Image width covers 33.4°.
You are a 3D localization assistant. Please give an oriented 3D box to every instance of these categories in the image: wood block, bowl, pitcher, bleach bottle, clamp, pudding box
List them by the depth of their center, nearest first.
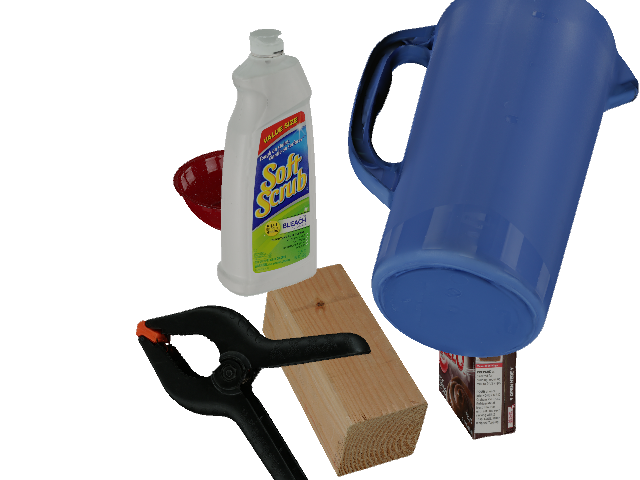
[{"bbox_3d":[0.104,-0.051,0.711,0.149,0.242,0.145,-20,-52,44],"label":"pitcher"},{"bbox_3d":[-0.058,0.107,0.766,0.172,0.120,0.039,14,-9,19],"label":"clamp"},{"bbox_3d":[0.125,0.097,0.866,0.039,0.090,0.113,-4,13,-9],"label":"pudding box"},{"bbox_3d":[-0.055,-0.076,1.031,0.102,0.251,0.068,-15,29,-26],"label":"bleach bottle"},{"bbox_3d":[0.021,0.132,1.129,0.090,0.090,0.206,-12,47,-21],"label":"wood block"},{"bbox_3d":[-0.101,-0.055,1.323,0.162,0.055,0.162,0,31,0],"label":"bowl"}]
